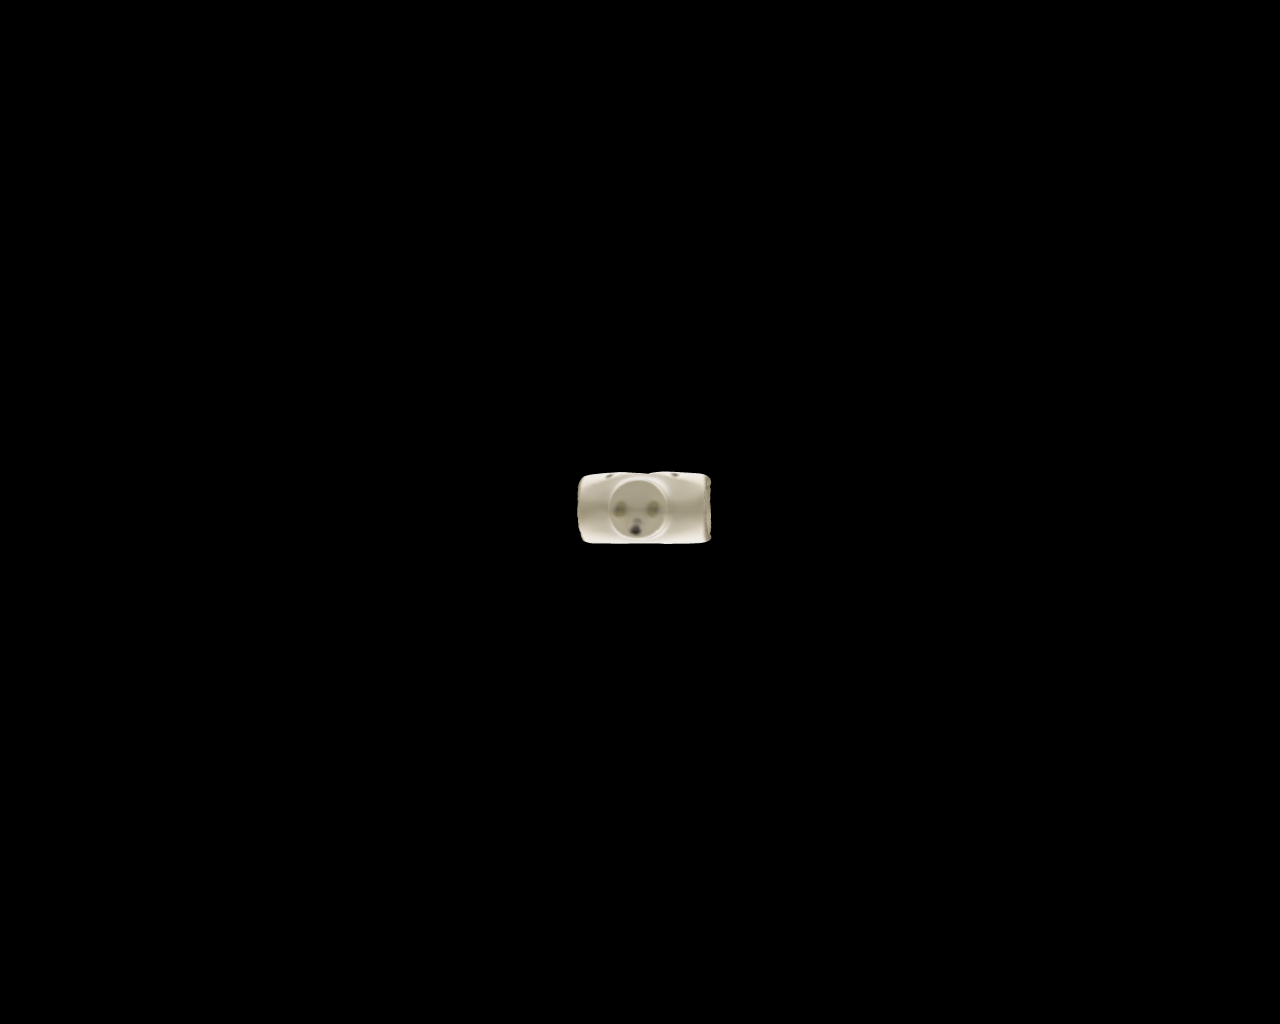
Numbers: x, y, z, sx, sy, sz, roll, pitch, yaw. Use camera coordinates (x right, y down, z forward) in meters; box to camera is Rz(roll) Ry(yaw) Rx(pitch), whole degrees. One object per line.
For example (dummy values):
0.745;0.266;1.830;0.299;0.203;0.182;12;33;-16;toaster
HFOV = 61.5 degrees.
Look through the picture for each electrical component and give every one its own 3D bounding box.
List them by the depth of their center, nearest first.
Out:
0.001;-0.003;0.650;0.077;0.043;0.079;0;0;9;electrical component
